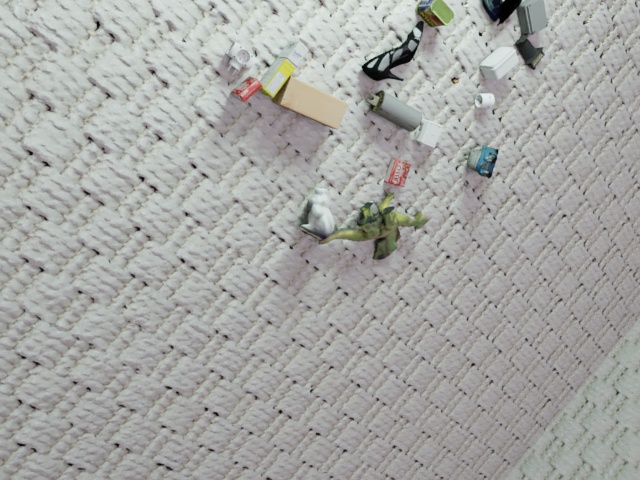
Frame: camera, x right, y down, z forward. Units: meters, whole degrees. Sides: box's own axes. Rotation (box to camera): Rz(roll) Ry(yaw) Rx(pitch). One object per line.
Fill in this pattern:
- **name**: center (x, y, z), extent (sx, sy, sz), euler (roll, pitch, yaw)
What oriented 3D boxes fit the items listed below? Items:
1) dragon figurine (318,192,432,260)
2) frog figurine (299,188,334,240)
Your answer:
- **dragon figurine**: center (0.206, -0.016, 1.834), extent (0.411, 0.124, 0.238), euler (-27, 126, -4)
- **frog figurine**: center (0.005, -0.086, 1.705), extent (0.160, 0.123, 0.136), euler (-62, 153, -4)
